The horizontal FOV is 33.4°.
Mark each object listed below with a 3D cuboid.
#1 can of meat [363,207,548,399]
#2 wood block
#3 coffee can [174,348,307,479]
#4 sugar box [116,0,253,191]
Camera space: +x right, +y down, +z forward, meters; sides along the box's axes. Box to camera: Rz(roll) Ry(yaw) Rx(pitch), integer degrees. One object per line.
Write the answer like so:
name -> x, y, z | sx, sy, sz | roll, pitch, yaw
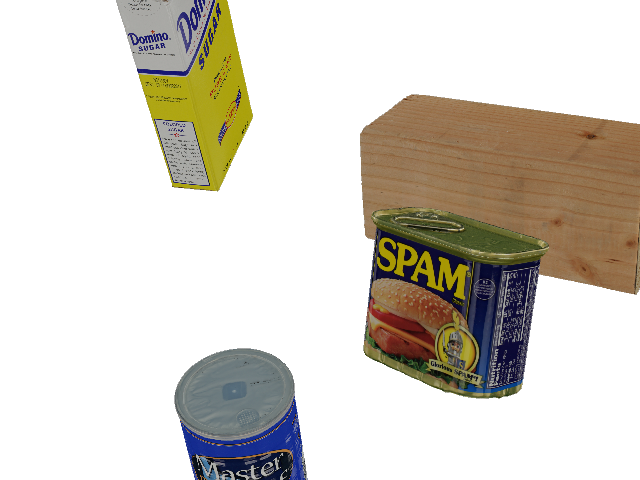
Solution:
can of meat -> 0.072, 0.033, 0.598 | 0.057, 0.084, 0.102 | -7, 18, -40
wood block -> 0.140, -0.040, 0.771 | 0.206, 0.090, 0.090 | 12, 32, 29
coffee can -> -0.067, 0.181, 0.945 | 0.103, 0.140, 0.103 | -4, 38, 3
sugar box -> -0.094, -0.131, 0.779 | 0.048, 0.093, 0.176 | 8, -41, 13
